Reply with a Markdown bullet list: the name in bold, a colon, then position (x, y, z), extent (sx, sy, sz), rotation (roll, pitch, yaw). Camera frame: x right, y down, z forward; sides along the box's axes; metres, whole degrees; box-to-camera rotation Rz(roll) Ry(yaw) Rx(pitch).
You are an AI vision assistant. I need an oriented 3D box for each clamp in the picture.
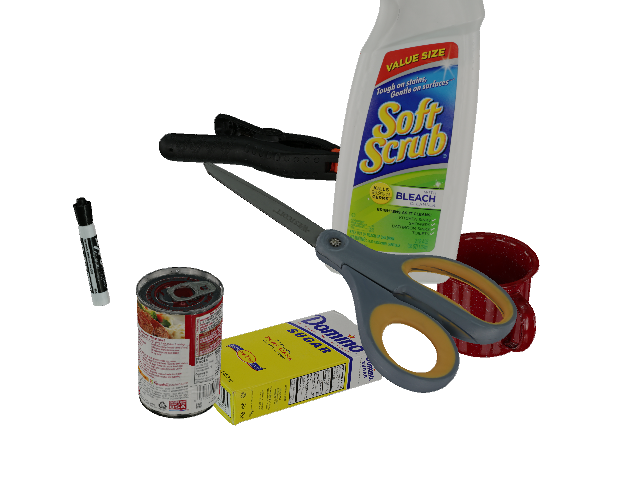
- **clamp**: position (-0.058, -0.081, 0.972), extent (0.172, 0.039, 0.120), rotation (14, 27, 29)

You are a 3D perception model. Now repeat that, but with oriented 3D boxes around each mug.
- **mug**: position (0.151, 0.055, 0.946), extent (0.093, 0.081, 0.117), rotation (-17, 34, -25)

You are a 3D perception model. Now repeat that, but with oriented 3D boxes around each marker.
- **marker**: position (-0.245, 0.012, 1.142), extent (0.020, 0.121, 0.020), rotation (-6, 20, 2)

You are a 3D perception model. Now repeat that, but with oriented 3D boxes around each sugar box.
- **sugar box**: position (-0.033, 0.123, 1.071), extent (0.175, 0.048, 0.093), rotation (-15, 32, -30)

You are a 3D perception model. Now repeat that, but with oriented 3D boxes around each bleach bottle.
- **bleach bottle**: position (0.058, -0.096, 0.751), extent (0.102, 0.251, 0.068), rotation (6, 24, 8)

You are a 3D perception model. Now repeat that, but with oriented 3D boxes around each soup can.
- **soup can**: position (-0.112, 0.081, 0.849), extent (0.068, 0.102, 0.068), rotation (3, 28, -2)

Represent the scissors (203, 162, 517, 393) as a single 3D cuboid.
- **scissors**: position (0.007, 0.020, 0.587), extent (0.202, 0.096, 0.016), rotation (21, -40, 10)
